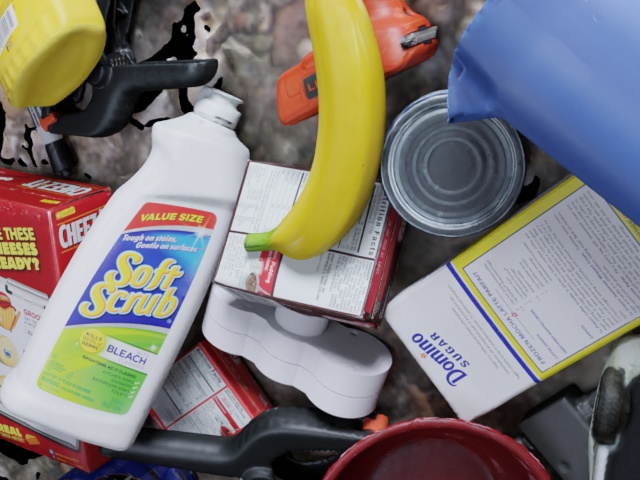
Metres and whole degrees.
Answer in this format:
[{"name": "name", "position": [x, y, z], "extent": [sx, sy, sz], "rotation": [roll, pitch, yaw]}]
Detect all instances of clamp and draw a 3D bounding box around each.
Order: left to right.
[{"name": "clamp", "position": [-0.137, -0.117, 0.735], "extent": [0.172, 0.039, 0.120], "rotation": [-48, 66, 40]}, {"name": "clamp", "position": [-0.048, 0.161, 0.772], "extent": [0.210, 0.036, 0.164], "rotation": [-30, 119, 32]}]

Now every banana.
[{"name": "banana", "position": [0.003, -0.059, 0.608], "extent": [0.069, 0.037, 0.198], "rotation": [19, 122, 5]}]

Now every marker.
[{"name": "marker", "position": [-0.211, -0.104, 0.799], "extent": [0.020, 0.020, 0.121], "rotation": [-14, 101, 34]}]

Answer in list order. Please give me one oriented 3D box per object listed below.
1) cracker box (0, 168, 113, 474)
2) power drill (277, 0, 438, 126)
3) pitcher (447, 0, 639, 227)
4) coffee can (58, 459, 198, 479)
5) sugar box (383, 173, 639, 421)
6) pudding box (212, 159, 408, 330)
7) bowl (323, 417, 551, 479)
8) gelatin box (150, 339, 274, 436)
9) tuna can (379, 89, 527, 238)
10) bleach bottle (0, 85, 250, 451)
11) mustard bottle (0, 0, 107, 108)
[{"name": "cracker box", "position": [-0.228, 0.057, 0.836], "extent": [0.164, 0.072, 0.214], "rotation": [11, 114, 33]}, {"name": "power drill", "position": [-0.025, -0.168, 0.640], "extent": [0.185, 0.057, 0.187], "rotation": [-21, 98, 35]}, {"name": "pitcher", "position": [0.196, -0.065, 0.518], "extent": [0.243, 0.144, 0.149], "rotation": [42, 136, 5]}, {"name": "coffee can", "position": [-0.173, 0.225, 0.832], "extent": [0.103, 0.140, 0.103], "rotation": [11, 114, 26]}, {"name": "sugar box", "position": [0.128, 0.031, 0.637], "extent": [0.177, 0.048, 0.093], "rotation": [-38, 87, 39]}, {"name": "pudding box", "position": [-0.005, 0.001, 0.683], "extent": [0.114, 0.039, 0.090], "rotation": [11, 79, 25]}, {"name": "bowl", "position": [0.073, 0.179, 0.687], "extent": [0.162, 0.055, 0.162], "rotation": [0, 104, 2]}, {"name": "gelatin box", "position": [-0.088, 0.120, 0.808], "extent": [0.089, 0.030, 0.073], "rotation": [-37, 87, 33]}, {"name": "tuna can", "position": [0.077, -0.045, 0.624], "extent": [0.086, 0.033, 0.086], "rotation": [1, 100, 7]}, {"name": "bleach bottle", "position": [-0.123, 0.012, 0.725], "extent": [0.102, 0.068, 0.251], "rotation": [23, 98, -13]}, {"name": "mustard bottle", "position": [-0.211, -0.192, 0.723], "extent": [0.096, 0.058, 0.192], "rotation": [-42, 68, 44]}]
